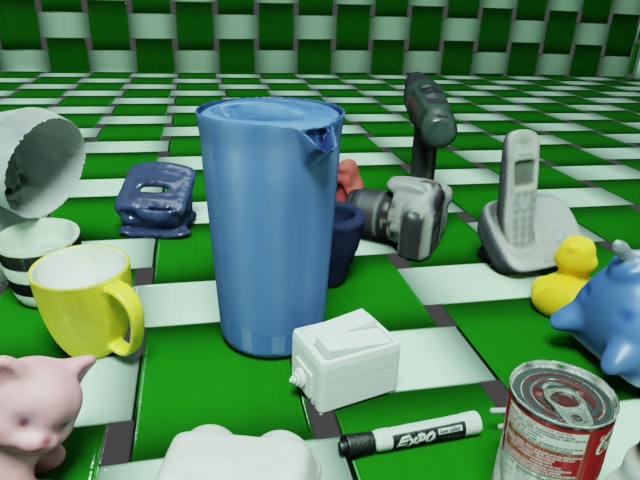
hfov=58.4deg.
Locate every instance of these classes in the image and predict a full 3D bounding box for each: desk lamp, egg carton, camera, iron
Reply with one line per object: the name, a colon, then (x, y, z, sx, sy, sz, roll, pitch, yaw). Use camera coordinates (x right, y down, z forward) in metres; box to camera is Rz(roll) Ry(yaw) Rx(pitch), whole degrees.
desk lamp: (-0.379, -0.059, 0.670, 0.202, 0.214, 0.118, 10, 25, 18)
egg carton: (-0.056, 0.176, 0.342, 0.107, 0.069, 0.150, 3, 24, 3)
camera: (0.112, -0.049, 0.832, 0.136, 0.101, 0.143, 12, 25, 21)
iron: (0.369, 0.057, 0.562, 0.259, 0.141, 0.118, -4, 24, -15)

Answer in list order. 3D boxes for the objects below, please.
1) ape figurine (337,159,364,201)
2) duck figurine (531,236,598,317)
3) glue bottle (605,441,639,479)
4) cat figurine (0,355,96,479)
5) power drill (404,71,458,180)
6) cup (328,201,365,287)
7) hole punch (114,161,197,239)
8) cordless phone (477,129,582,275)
ape figurine: (0.041, -0.086, 0.923, 0.076, 0.092, 0.077, -11, 27, -28)
duck figurine: (0.292, 0.038, 0.668, 0.077, 0.086, 0.105, 20, 29, 36)
glue bottle: (0.151, 0.152, 0.286, 0.078, 0.173, 0.037, -20, 32, -41)
cat figurine: (-0.217, 0.123, 0.387, 0.128, 0.118, 0.067, -6, 25, -18)
power drill: (0.173, -0.168, 0.976, 0.075, 0.208, 0.229, 0, 24, -5)
cup: (0.007, 0.003, 0.713, 0.091, 0.095, 0.117, 1, 24, -3)
hole punch: (-0.236, -0.060, 0.838, 0.108, 0.091, 0.101, 3, 24, 1)
cordless phone: (0.286, -0.054, 0.755, 0.148, 0.185, 0.093, -11, 27, -27)
